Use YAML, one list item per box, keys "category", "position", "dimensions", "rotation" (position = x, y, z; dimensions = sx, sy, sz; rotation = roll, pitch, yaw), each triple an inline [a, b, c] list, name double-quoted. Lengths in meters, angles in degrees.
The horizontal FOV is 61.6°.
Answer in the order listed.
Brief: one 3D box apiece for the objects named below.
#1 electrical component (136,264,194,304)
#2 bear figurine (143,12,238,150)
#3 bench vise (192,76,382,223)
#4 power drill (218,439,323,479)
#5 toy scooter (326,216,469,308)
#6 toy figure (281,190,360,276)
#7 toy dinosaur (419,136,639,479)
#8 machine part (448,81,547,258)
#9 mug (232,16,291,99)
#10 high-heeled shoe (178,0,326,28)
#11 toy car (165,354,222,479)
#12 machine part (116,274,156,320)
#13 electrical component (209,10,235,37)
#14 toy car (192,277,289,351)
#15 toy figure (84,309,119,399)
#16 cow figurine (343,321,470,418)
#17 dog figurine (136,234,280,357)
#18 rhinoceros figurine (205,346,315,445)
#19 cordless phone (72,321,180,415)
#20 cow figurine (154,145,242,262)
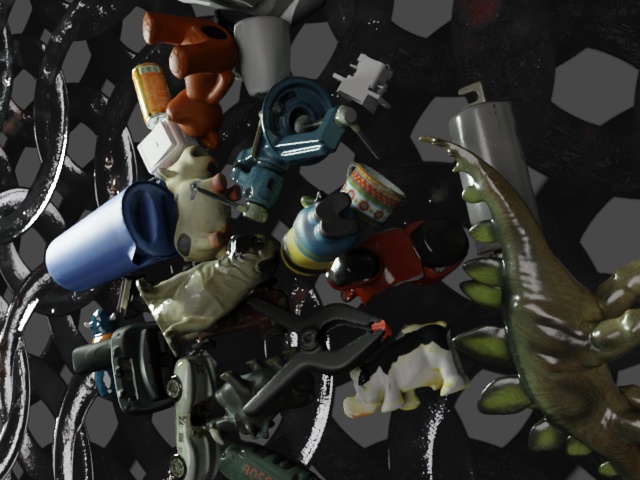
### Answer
- category: "electrical component"
  position: [-0.236, 0.067, 0.850]
  dimensions: [0.102, 0.078, 0.045]
  rotation: [-15, 110, 10]
- category: "bear figurine"
  position: [-0.199, -0.229, 0.812]
  dimensions: [0.120, 0.132, 0.195]
  rotation: [52, 135, 20]
- category: "bench vise"
  position: [-0.036, -0.127, 0.717]
  dimensions: [0.241, 0.128, 0.223]
  rotation: [5, 62, 58]
- category: "power drill"
  position: [-0.066, 0.405, 0.744]
  dimensions: [0.232, 0.086, 0.207]
  rotation: [26, 103, 30]
- category: "toy scooter"
  position: [0.086, 0.036, 0.656]
  dimensions: [0.135, 0.184, 0.075]
  rotation: [114, 137, -61]
- category: "toy figure"
  position: [-0.002, -0.006, 0.691]
  dimensions: [0.089, 0.180, 0.082]
  rotation: [10, 74, -5]
- category: "toy dinosaur"
  position: [0.241, 0.095, 0.547]
  dimensions: [0.199, 0.105, 0.471]
  rotation: [-17, 95, 31]
- category: "machine part"
  position: [0.205, -0.070, 0.627]
  dimensions: [0.079, 0.079, 0.243]
  rotation: [-14, 79, 28]
- category: "mug"
  position: [-0.094, -0.268, 0.811]
  dimensions: [0.110, 0.081, 0.107]
  rotation: [-6, 91, 26]
- category: "high-heeled shoe"
  position: [-0.123, -0.380, 0.796]
  dimensions: [0.249, 0.145, 0.086]
  rotation: [12, 93, 31]
- category: "toy car"
  position: [-0.191, 0.279, 0.826]
  dimensions: [0.056, 0.073, 0.201]
  rotation: [-10, 81, 29]
- category: "machine part"
  position: [-0.298, 0.102, 0.922]
  dimensions: [0.139, 0.039, 0.084]
  rotation: [5, 81, 31]
- category: "electrical component"
  position: [-0.184, -0.312, 0.868]
  dimensions: [0.119, 0.075, 0.047]
  rotation: [-17, 79, 30]
- category: "toy car"
  position: [-0.136, 0.116, 0.822]
  dimensions: [0.202, 0.053, 0.089]
  rotation: [-15, 82, 27]
- category: "toy figure"
  position: [-0.373, 0.198, 0.945]
  dimensions: [0.058, 0.064, 0.154]
  rotation: [132, 126, -60]
- category: "cow figurine"
  position: [0.096, 0.165, 0.677]
  dimensions: [0.167, 0.068, 0.098]
  rotation: [-24, 69, 22]
- category: "dog figurine"
  position: [-0.151, 0.070, 0.778]
  dimensions: [0.121, 0.190, 0.172]
  rotation: [64, 160, -6]
- category: "rhinoceros figurine"
  position: [-0.089, 0.229, 0.779]
  dimensions: [0.190, 0.073, 0.112]
  rotation: [-30, 83, 22]
- category: "cordless phone"
  position: [-0.323, 0.217, 0.875]
  dimensions: [0.184, 0.088, 0.146]
  rotation: [-17, 77, 13]
- category: "cow figurine"
  position: [-0.193, -0.058, 0.844]
  dimensions: [0.127, 0.085, 0.195]
  rotation: [-12, 69, 18]
